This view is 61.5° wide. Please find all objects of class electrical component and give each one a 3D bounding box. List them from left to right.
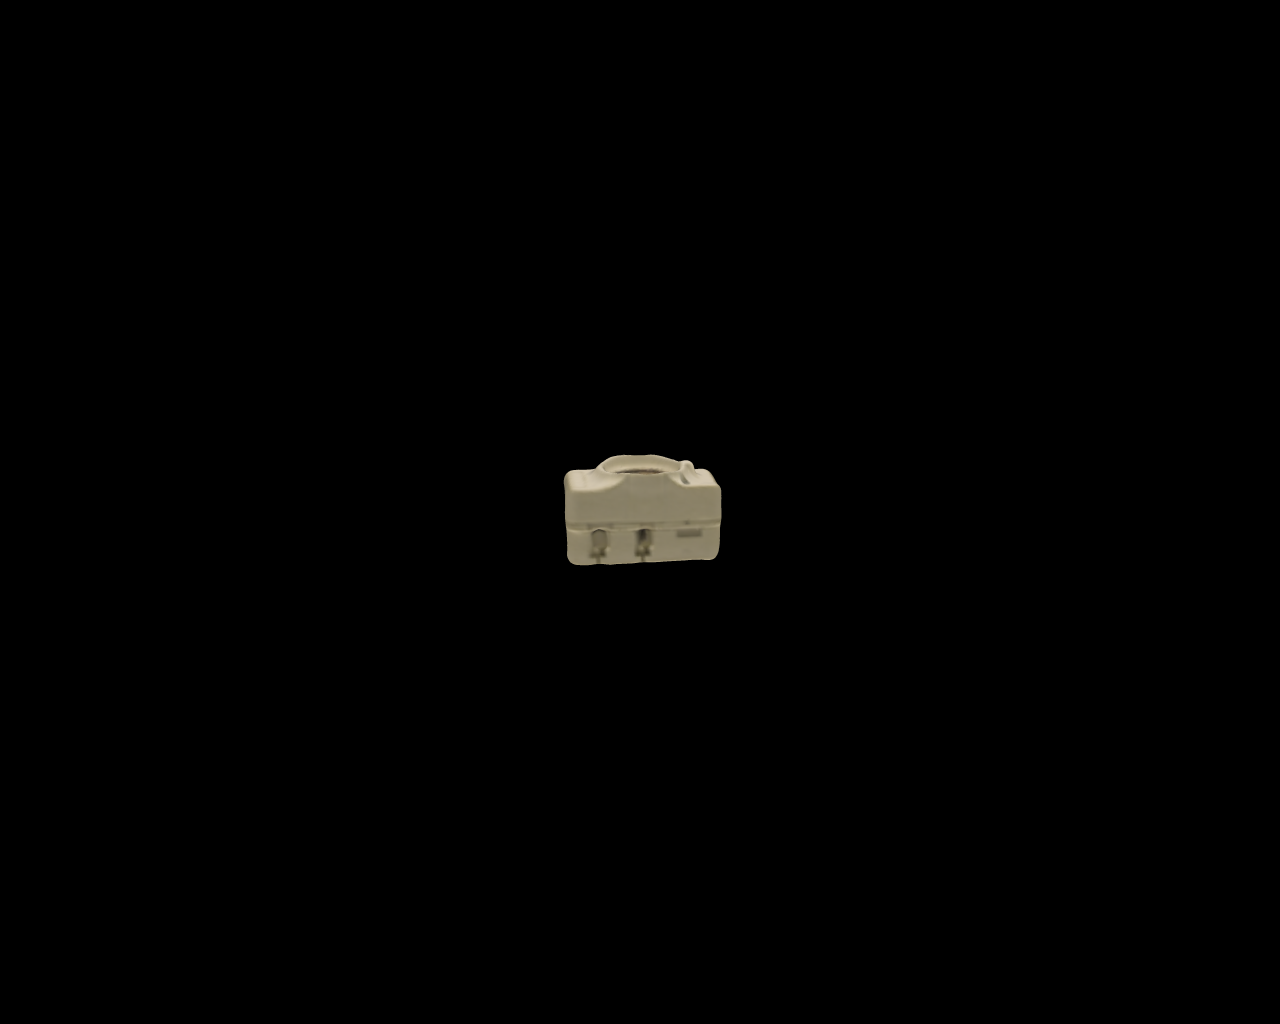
[{"bbox_3d":[0.001,-0.003,0.650,0.089,0.055,0.050,-1,16,-5],"label":"electrical component"}]
